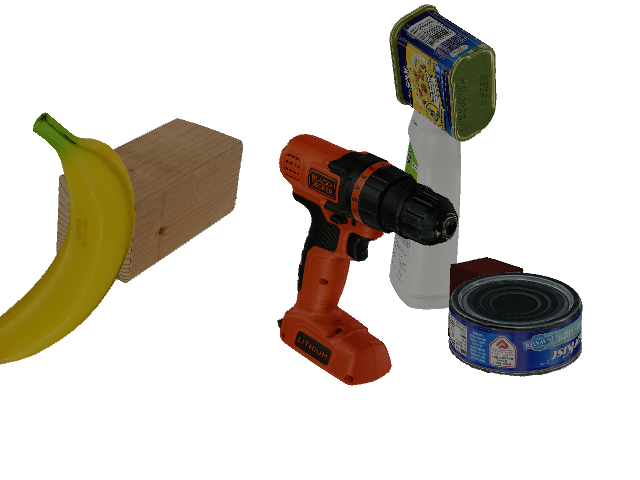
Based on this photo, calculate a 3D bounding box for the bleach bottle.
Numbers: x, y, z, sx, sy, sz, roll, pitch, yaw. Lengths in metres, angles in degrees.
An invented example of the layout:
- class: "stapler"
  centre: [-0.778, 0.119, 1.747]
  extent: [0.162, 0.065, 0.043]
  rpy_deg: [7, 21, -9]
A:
- class: "bleach bottle"
  centre: [0.126, -0.055, 1.208]
  extent: [0.068, 0.251, 0.102]
  rpy_deg: [-2, 24, -13]

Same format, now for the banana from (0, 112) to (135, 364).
- class: "banana"
  centre: [-0.152, 0.009, 0.633]
  extent: [0.069, 0.198, 0.037]
  rpy_deg: [19, 35, -9]

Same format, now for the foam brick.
- class: "foam brick"
  centre: [0.161, 0.062, 1.047]
  extent: [0.051, 0.078, 0.053]
  rpy_deg: [-11, 18, -34]

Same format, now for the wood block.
- class: "wood block"
  centre: [-0.173, -0.048, 1.111]
  extent: [0.090, 0.091, 0.205]
  rpy_deg: [21, 29, 19]

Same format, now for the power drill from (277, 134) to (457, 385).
- class: "power drill"
  centre: [0.031, 0.020, 0.879]
  extent: [0.057, 0.188, 0.185]
  rpy_deg: [-12, 29, -38]

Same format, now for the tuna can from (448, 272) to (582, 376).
- class: "tuna can"
  centre: [0.126, 0.052, 0.689]
  extent: [0.086, 0.034, 0.086]
  rpy_deg: [-3, 22, 1]

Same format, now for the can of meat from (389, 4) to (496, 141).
- class: "can of meat"
  centre: [0.114, -0.151, 0.976]
  extent: [0.057, 0.102, 0.084]
  rpy_deg: [-33, 50, -18]
